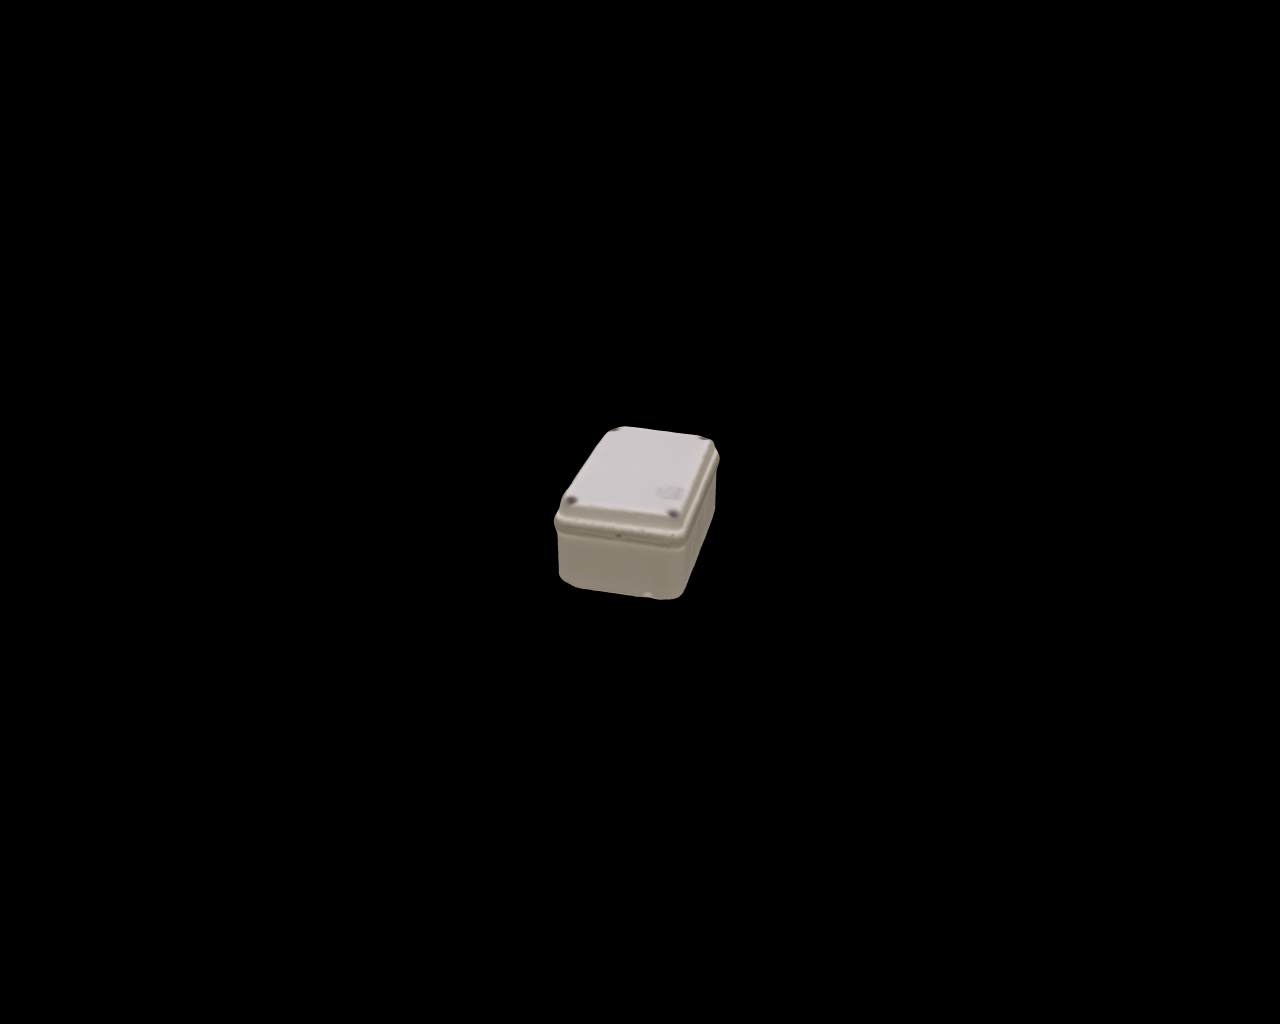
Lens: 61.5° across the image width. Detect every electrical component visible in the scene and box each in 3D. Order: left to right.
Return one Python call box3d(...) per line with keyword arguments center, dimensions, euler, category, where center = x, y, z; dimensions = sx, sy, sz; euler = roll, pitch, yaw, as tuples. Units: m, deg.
box3d(center=(0.001, -0.003, 0.650), dimensions=(0.078, 0.057, 0.113), euler=(8, 31, 13), category="electrical component")
